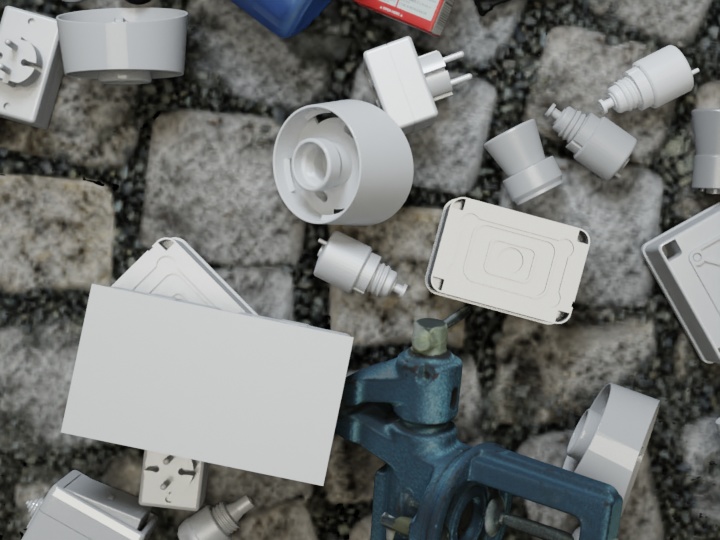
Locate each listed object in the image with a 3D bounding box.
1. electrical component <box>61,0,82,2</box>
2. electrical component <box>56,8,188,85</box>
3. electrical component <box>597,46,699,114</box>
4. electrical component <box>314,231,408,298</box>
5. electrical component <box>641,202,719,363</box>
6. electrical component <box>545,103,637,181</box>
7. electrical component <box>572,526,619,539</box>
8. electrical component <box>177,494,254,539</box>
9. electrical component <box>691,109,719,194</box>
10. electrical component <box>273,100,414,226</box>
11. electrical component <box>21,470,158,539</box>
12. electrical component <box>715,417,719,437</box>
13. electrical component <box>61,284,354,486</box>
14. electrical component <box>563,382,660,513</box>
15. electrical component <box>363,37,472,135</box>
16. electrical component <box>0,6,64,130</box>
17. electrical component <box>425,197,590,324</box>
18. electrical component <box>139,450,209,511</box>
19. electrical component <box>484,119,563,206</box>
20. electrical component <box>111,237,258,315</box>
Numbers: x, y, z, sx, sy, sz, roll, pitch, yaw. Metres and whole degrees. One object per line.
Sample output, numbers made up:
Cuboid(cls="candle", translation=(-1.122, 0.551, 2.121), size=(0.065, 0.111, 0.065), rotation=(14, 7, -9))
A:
Cuboid(cls="electrical component", translation=(-0.231, -0.239, 0.839), size=(0.048, 0.062, 0.048), rotation=(0, 90, 0))
Cuboid(cls="electrical component", translation=(-0.181, -0.175, 0.823), size=(0.099, 0.099, 0.064), rotation=(-1, 96, 0))
Cuboid(cls="electrical component", translation=(0.225, -0.146, 0.849), size=(0.078, 0.040, 0.040), rotation=(-27, 89, 0))
Cuboid(cls="electrical component", translation=(0.000, 0.000, 0.847), size=(0.078, 0.040, 0.040), rotation=(26, 89, 0))
Cuboid(cls="electrical component", translation=(0.296, 0.003, 0.840), size=(0.109, 0.056, 0.108), rotation=(-29, 89, 0))
Cuboid(cls="electrical component", translation=(0.181, -0.104, 0.849), size=(0.078, 0.040, 0.040), rotation=(35, 89, 0))
Cuboid(cls="electrical component", translation=(0.196, 0.228, 0.843), size=(0.062, 0.048, 0.048), rotation=(11, 89, -6))
Cuboid(cls="electrical component", translation=(-0.111, 0.199, 0.848), size=(0.061, 0.035, 0.035), rotation=(-35, 89, -3))
Cuboid(cls="electrical component", translation=(0.282, -0.093, 0.849), size=(0.044, 0.044, 0.065), rotation=(3, 94, 0))
Cuboid(cls="electrical component", translation=(-0.016, -0.081, 0.827), size=(0.099, 0.064, 0.099), rotation=(7, 101, 39))
Cuboid(cls="electrical component", translation=(-0.212, 0.195, 0.833), size=(0.096, 0.061, 0.061), rotation=(30, 91, -1))
Cuboid(cls="electrical component", translation=(0.324, 0.115, 0.816), size=(0.108, 0.108, 0.060), rotation=(-21, 83, 0))
Cuboid(cls="electrical component", translation=(-0.106, 0.080, 0.777), size=(0.186, 0.060, 0.105), rotation=(12, 89, 0))
Cuboid(cls="electrical component", translation=(0.195, 0.138, 0.820), size=(0.064, 0.099, 0.099), rotation=(26, 89, 6))
Cuboid(cls="electrical component", translation=(0.049, -0.149, 0.846), size=(0.077, 0.047, 0.065), rotation=(-20, 89, 0))
Cuboid(cls="electrical component", translation=(-0.263, -0.159, 0.831), size=(0.047, 0.076, 0.083), rotation=(16, 89, 0))
Cuboid(cls="electrical component", translation=(0.113, -0.007, 0.839), size=(0.113, 0.057, 0.078), rotation=(15, 89, 0))
Cuboid(cls="electrical component", translation=(-0.144, 0.151, 0.827), size=(0.047, 0.076, 0.065), rotation=(6, 89, 0))
Cuboid(cls="electrical component", translation=(0.129, -0.084, 0.846), size=(0.045, 0.045, 0.055), rotation=(-27, 90, 0))
Cuboid(cls="electrical component", translation=(-0.134, 0.037, 0.838), size=(0.078, 0.057, 0.113), rotation=(-45, 90, -1))
